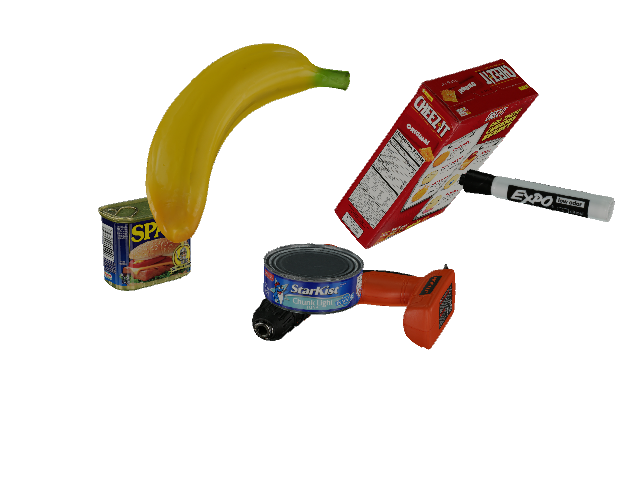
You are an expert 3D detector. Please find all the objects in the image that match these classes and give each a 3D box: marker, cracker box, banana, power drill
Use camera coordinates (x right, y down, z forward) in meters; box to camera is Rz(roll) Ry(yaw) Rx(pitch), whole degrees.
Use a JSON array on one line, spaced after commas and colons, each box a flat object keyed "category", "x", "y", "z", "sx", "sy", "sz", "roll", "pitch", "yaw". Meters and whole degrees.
[{"category": "marker", "x": 0.165, "y": -0.036, "z": 0.826, "sx": 0.121, "sy": 0.020, "sz": 0.020, "roll": 14, "pitch": 6, "yaw": 26}, {"category": "cracker box", "x": 0.129, "y": -0.101, "z": 1.227, "sx": 0.163, "sy": 0.072, "sz": 0.214, "roll": -24, "pitch": -24, "yaw": -45}, {"category": "banana", "x": -0.054, "y": -0.070, "z": 0.622, "sx": 0.070, "sy": 0.037, "sz": 0.197, "roll": 22, "pitch": 44, "yaw": 19}, {"category": "power drill", "x": 0.039, "y": 0.065, "z": 1.140, "sx": 0.188, "sy": 0.057, "sz": 0.184, "roll": 10, "pitch": 29, "yaw": 22}]

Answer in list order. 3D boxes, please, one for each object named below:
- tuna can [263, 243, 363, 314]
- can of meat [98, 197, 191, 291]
[{"category": "tuna can", "x": -0.007, "y": 0.033, "z": 0.916, "sx": 0.086, "sy": 0.034, "sz": 0.086, "roll": 2, "pitch": 19, "yaw": -1}, {"category": "can of meat", "x": -0.190, "y": 0.002, "z": 1.170, "sx": 0.101, "sy": 0.084, "sz": 0.058, "roll": -14, "pitch": 24, "yaw": -39}]
